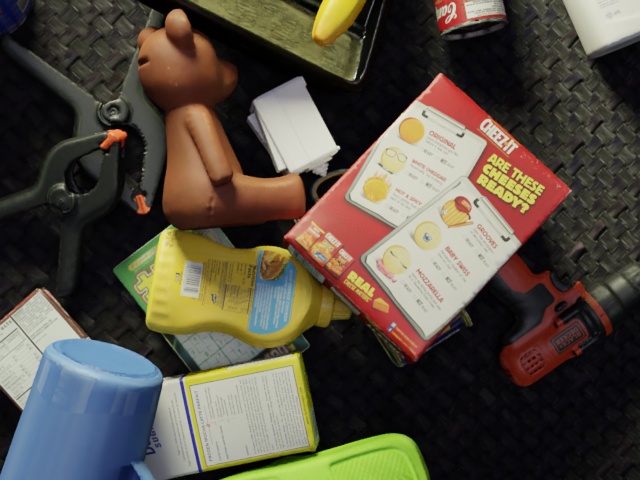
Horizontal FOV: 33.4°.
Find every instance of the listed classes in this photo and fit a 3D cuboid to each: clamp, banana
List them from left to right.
[{"bbox_3d":[-0.248,-0.041,1.000,0.120,0.039,0.171,31,103,-7],"label":"clamp"},{"bbox_3d":[-0.191,-0.130,1.026,0.164,0.036,0.210,-24,93,-8],"label":"clamp"},{"bbox_3d":[0.026,-0.273,0.969,0.069,0.037,0.198,0,92,-22],"label":"banana"}]

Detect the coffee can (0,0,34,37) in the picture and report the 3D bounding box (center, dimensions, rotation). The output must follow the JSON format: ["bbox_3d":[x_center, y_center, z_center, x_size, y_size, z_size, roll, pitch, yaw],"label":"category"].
[{"bbox_3d":[-0.319,-0.244,0.963,0.102,0.140,0.103,0,89,-7],"label":"coffee can"}]

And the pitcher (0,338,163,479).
[{"bbox_3d":[-0.213,0.220,0.944,0.149,0.145,0.243,15,97,-22],"label":"pitcher"}]

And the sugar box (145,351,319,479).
[{"bbox_3d":[-0.095,0.168,1.012,0.176,0.048,0.093,-11,92,6],"label":"sugar box"}]

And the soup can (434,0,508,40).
[{"bbox_3d":[0.143,-0.256,1.053,0.068,0.068,0.102,-10,89,-7],"label":"soup can"}]

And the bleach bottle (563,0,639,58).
[{"bbox_3d":[0.269,-0.317,1.074,0.102,0.068,0.251,-22,89,-8],"label":"bleach bottle"}]

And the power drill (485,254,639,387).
[{"bbox_3d":[0.223,0.026,1.060,0.184,0.057,0.187,-35,92,-6],"label":"power drill"}]

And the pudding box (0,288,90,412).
[{"bbox_3d":[-0.261,0.115,1.011,0.090,0.039,0.113,-41,91,-5],"label":"pudding box"}]

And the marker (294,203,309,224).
[{"bbox_3d":[-0.007,0.001,1.053,0.020,0.020,0.121,-23,91,-7],"label":"marker"}]

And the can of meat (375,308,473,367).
[{"bbox_3d":[0.086,0.062,1.044,0.084,0.057,0.102,-32,91,-4],"label":"can of meat"}]

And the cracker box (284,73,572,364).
[{"bbox_3d":[0.096,-0.018,0.985,0.164,0.072,0.213,43,82,4],"label":"cracker box"}]

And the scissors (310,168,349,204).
[{"bbox_3d":[0.090,-0.032,1.067,0.201,0.016,0.096,1,90,-6],"label":"scissors"}]

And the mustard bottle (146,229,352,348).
[{"bbox_3d":[-0.064,0.052,1.011,0.191,0.058,0.096,9,74,-9],"label":"mustard bottle"}]
